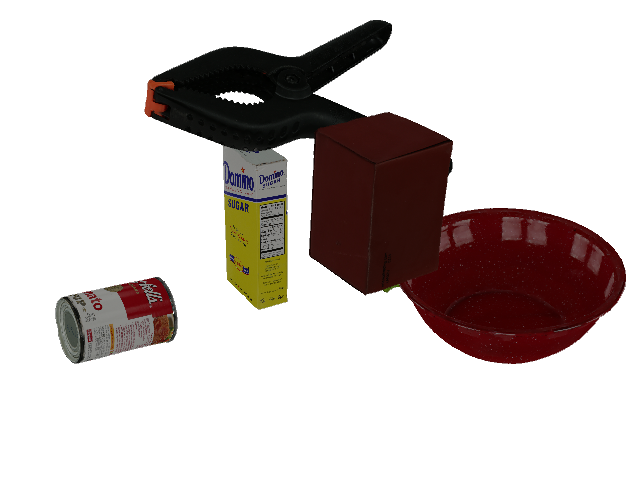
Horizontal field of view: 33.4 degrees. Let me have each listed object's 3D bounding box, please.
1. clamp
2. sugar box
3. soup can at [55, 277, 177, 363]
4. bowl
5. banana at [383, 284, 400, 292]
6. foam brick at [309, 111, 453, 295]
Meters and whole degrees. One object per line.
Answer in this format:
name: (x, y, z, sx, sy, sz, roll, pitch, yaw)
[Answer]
clamp: (-0.015, -0.095, 0.752, 0.209, 0.165, 0.036, -8, -40, -22)
sugar box: (-0.075, -0.021, 1.211, 0.048, 0.176, 0.093, -15, 27, -25)
soup can: (-0.202, 0.079, 1.057, 0.102, 0.068, 0.069, -12, 6, -32)
bowl: (0.133, 0.039, 0.765, 0.162, 0.055, 0.162, -2, 32, 1)
banana: (0.165, 0.051, 1.107, 0.198, 0.037, 0.069, 8, 39, 11)
foam brick: (0.030, -0.021, 0.559, 0.052, 0.078, 0.051, -17, 35, -32)
